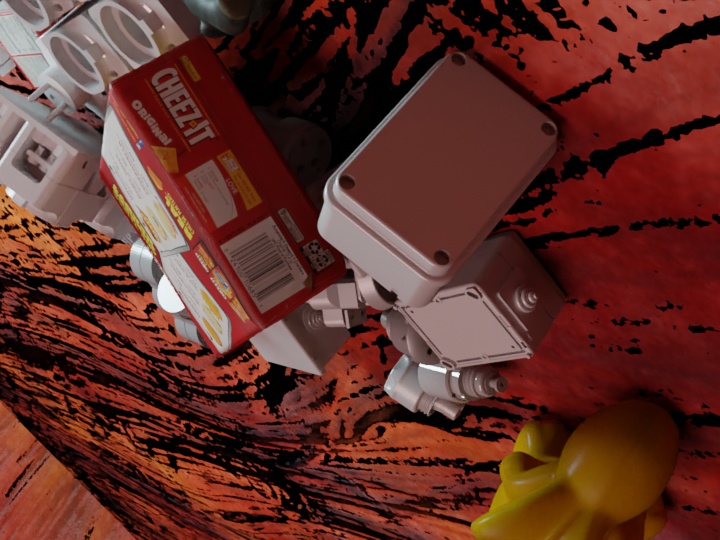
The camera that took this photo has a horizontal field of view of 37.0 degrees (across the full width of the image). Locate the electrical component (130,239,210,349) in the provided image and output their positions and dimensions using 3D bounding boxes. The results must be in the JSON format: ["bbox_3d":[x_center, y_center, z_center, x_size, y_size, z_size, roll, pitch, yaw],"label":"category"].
[{"bbox_3d":[-0.159,0.023,1.042,0.074,0.052,0.138,16,146,43],"label":"electrical component"}]

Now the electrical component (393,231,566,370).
[{"bbox_3d":[0.081,0.017,0.676,0.061,0.061,0.096,49,146,-18],"label":"electrical component"}]

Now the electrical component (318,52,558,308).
[{"bbox_3d":[0.040,-0.047,0.557,0.078,0.113,0.057,39,159,5],"label":"electrical component"}]

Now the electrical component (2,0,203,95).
[{"bbox_3d":[-0.166,-0.182,0.696,0.105,0.060,0.186,51,154,-22],"label":"electrical component"}]

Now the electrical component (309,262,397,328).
[{"bbox_3d":[0.000,0.000,0.753,0.057,0.058,0.078,-3,98,36],"label":"electrical component"}]

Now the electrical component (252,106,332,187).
[{"bbox_3d":[-0.053,-0.082,0.718,0.055,0.045,0.045,22,150,35],"label":"electrical component"}]

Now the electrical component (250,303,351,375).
[{"bbox_3d":[-0.066,0.039,0.935,0.100,0.048,0.099,8,140,51],"label":"electrical component"}]

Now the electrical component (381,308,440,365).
[{"bbox_3d":[0.040,0.041,0.793,0.062,0.048,0.048,17,147,55],"label":"electrical component"}]

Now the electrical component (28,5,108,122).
[{"bbox_3d":[-0.213,-0.143,0.805,0.077,0.079,0.043,51,152,-20],"label":"electrical component"}]

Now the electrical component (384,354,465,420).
[{"bbox_3d":[0.054,0.096,0.863,0.062,0.043,0.043,33,155,16],"label":"electrical component"}]

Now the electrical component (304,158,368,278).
[{"bbox_3d":[0.010,-0.023,0.684,0.075,0.047,0.083,54,-179,-27],"label":"electrical component"}]

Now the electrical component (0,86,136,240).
[{"bbox_3d":[-0.241,-0.084,0.871,0.105,0.060,0.186,36,-176,12],"label":"electrical component"}]

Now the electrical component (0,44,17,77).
[{"bbox_3d":[-0.318,-0.187,0.915,0.066,0.055,0.048,25,151,32],"label":"electrical component"}]

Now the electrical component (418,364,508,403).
[{"bbox_3d":[0.078,0.080,0.803,0.078,0.040,0.040,6,138,52],"label":"electrical component"}]

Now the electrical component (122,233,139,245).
[{"bbox_3d":[-0.206,-0.051,0.992,0.040,0.046,0.040,33,155,18],"label":"electrical component"}]
